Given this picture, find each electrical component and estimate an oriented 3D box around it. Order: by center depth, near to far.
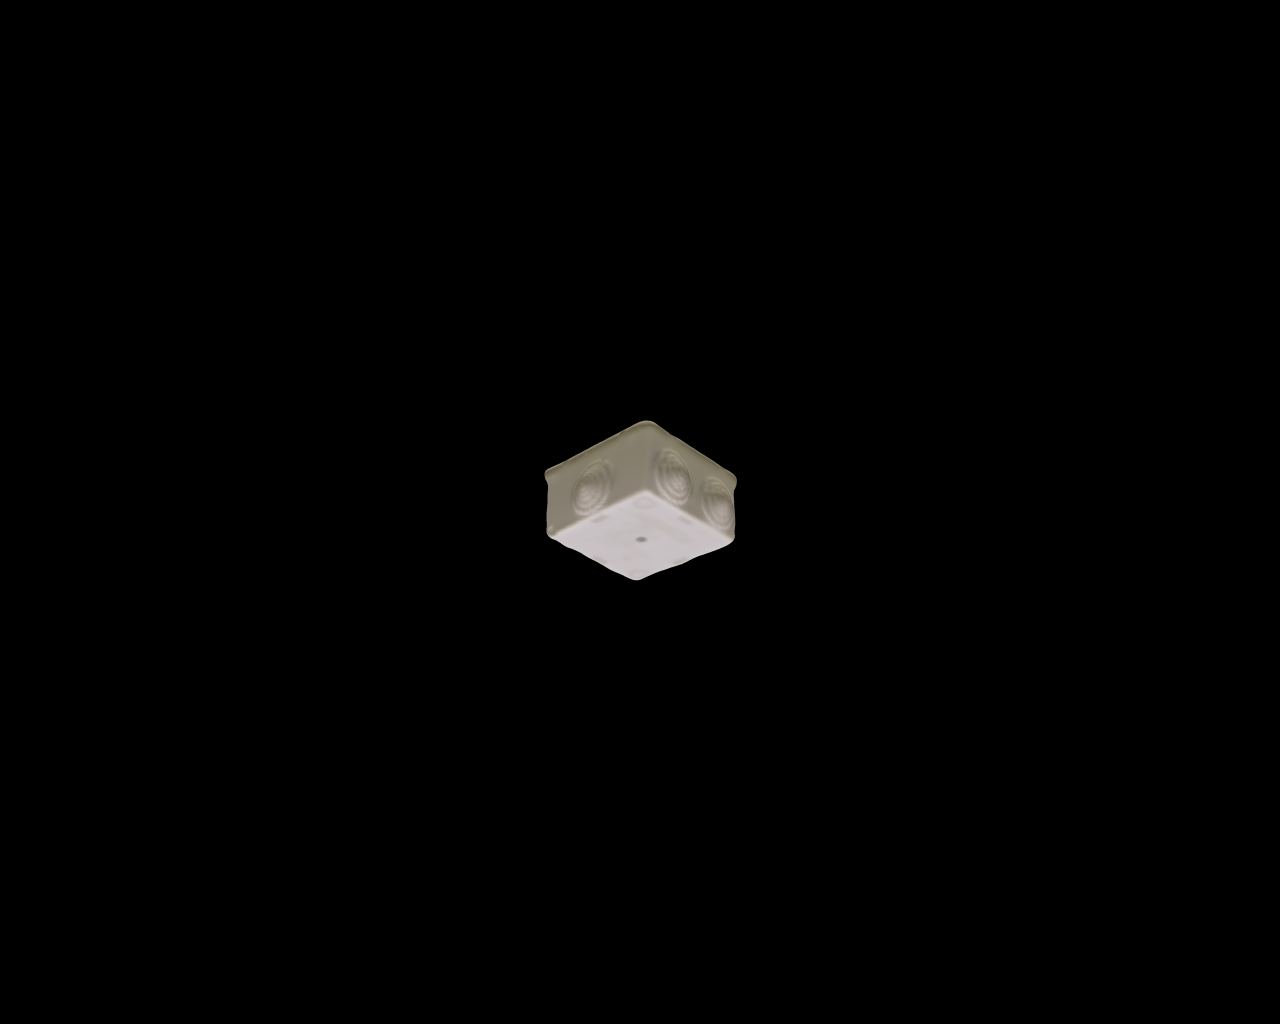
[{"bbox_3d":[0.001,-0.003,0.650,0.099,0.048,0.099,-24,-38,34],"label":"electrical component"}]
